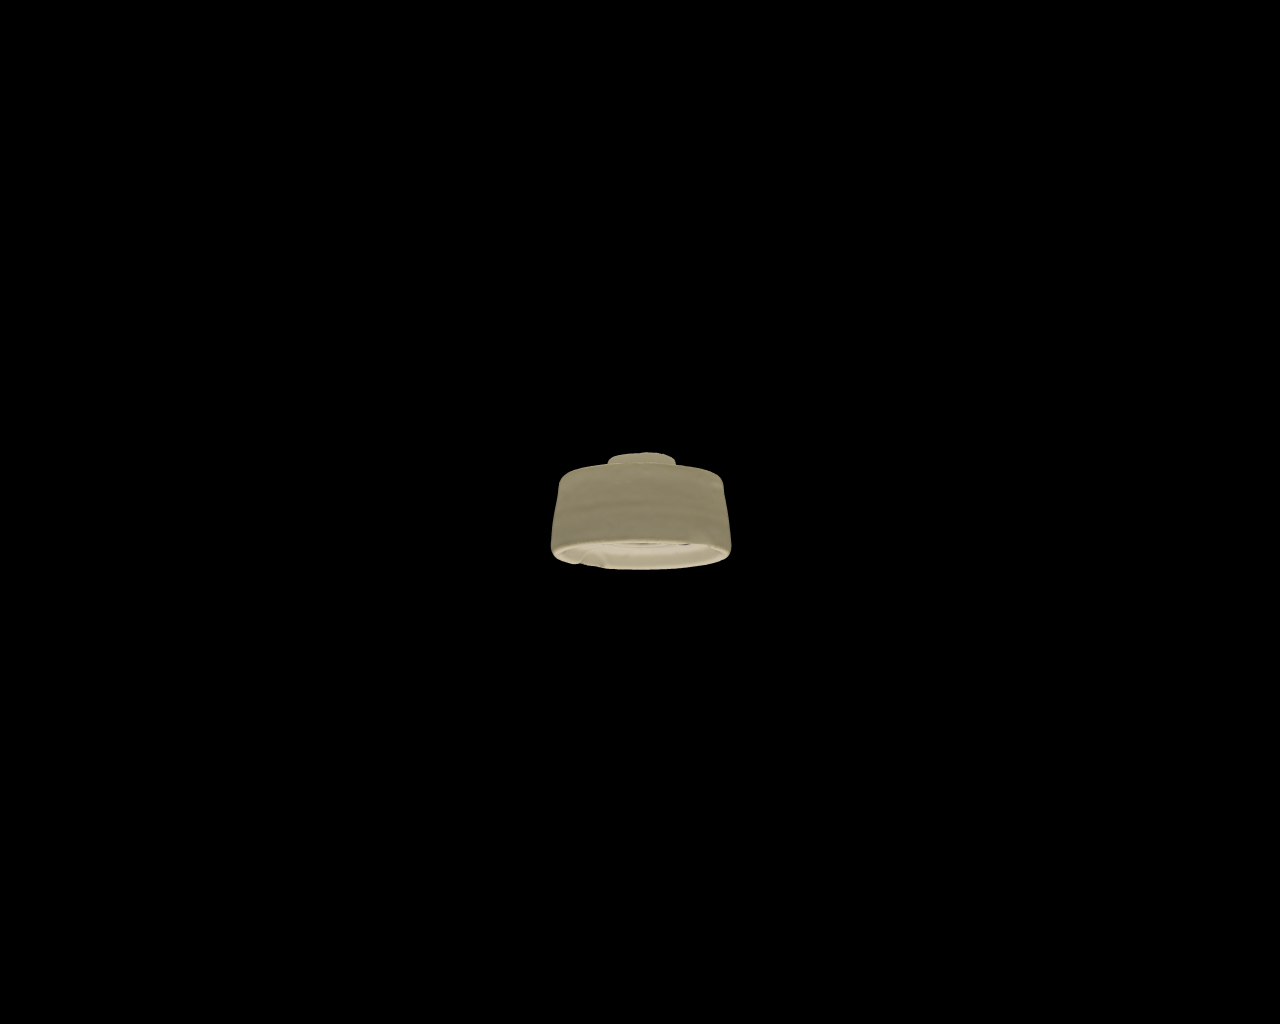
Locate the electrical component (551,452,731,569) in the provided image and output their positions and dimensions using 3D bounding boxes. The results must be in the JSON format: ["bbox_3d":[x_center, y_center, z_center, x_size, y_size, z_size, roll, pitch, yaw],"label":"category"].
[{"bbox_3d":[0.001,-0.003,0.650,0.108,0.060,0.108,0,-11,0],"label":"electrical component"}]
